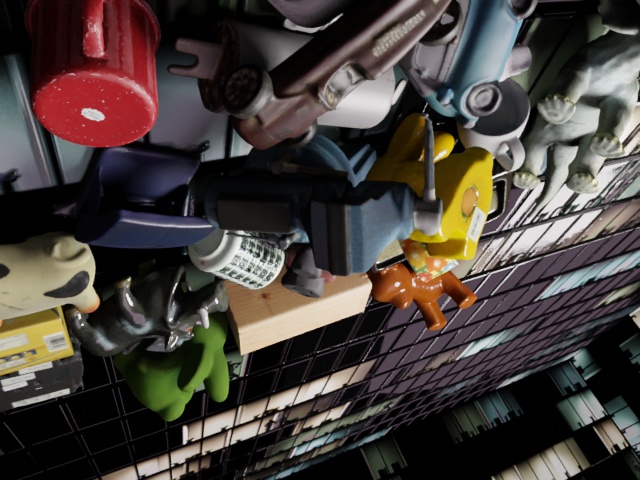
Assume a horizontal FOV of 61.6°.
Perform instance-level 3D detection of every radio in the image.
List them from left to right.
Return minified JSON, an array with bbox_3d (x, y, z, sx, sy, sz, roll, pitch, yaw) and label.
[{"bbox_3d":[0.160,-0.049,0.781,0.230,0.073,0.131,-25,150,-3],"label":"radio"}]

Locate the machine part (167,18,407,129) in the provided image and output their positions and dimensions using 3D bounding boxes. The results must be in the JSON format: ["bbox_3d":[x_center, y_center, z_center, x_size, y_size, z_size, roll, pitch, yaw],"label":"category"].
[{"bbox_3d":[-0.018,-0.144,0.484,0.243,0.079,0.079,-3,143,-37],"label":"machine part"}]

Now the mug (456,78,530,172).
[{"bbox_3d":[0.218,-0.134,0.670,0.081,0.109,0.107,-33,163,2],"label":"mug"}]

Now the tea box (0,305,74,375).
[{"bbox_3d":[-0.377,0.106,0.601,0.170,0.068,0.098,-11,147,-24],"label":"tea box"}]

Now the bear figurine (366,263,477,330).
[{"bbox_3d":[0.166,0.091,0.961,0.196,0.132,0.120,0,141,-49],"label":"bear figurine"}]

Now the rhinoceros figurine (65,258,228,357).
[{"bbox_3d":[-0.204,0.086,0.642,0.190,0.112,0.073,-20,-169,8],"label":"rhinoceros figurine"}]

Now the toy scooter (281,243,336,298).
[{"bbox_3d":[-0.001,-0.002,0.706,0.075,0.135,0.183,17,162,1],"label":"toy scooter"}]

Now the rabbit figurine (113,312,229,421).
[{"bbox_3d":[-0.199,0.165,0.782,0.170,0.159,0.121,-50,136,9],"label":"rabbit figurine"}]

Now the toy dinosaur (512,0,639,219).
[{"bbox_3d":[0.338,-0.172,0.681,0.192,0.131,0.404,-59,170,-12],"label":"toy dinosaur"}]

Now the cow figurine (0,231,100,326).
[{"bbox_3d":[-0.322,0.036,0.519,0.195,0.085,0.127,-9,152,-25],"label":"cow figurine"}]

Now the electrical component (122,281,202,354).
[{"bbox_3d":[-0.221,0.115,0.735,0.119,0.075,0.047,-44,147,20],"label":"electrical component"}]

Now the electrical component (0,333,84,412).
[{"bbox_3d":[-0.375,0.164,0.707,0.115,0.058,0.134,-10,147,-30],"label":"electrical component"}]

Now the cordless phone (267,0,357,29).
[{"bbox_3d":[-0.018,-0.239,0.331,0.146,0.089,0.184,-39,144,21],"label":"cordless phone"}]

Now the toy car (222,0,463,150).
[{"bbox_3d":[0.022,-0.131,0.388,0.202,0.053,0.089,-32,157,15],"label":"toy car"}]

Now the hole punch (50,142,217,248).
[{"bbox_3d":[-0.177,-0.025,0.538,0.142,0.092,0.115,-1,146,-44],"label":"hole punch"}]

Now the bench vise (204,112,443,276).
[{"bbox_3d":[0.015,-0.056,0.530,0.224,0.241,0.128,-7,112,21],"label":"bench vise"}]

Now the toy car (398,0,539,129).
[{"bbox_3d":[0.124,-0.191,0.503,0.103,0.109,0.161,1,135,-12],"label":"toy car"}]

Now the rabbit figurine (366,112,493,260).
[{"bbox_3d":[0.111,-0.069,0.652,0.122,0.173,0.162,15,87,-45],"label":"rabbit figurine"}]
